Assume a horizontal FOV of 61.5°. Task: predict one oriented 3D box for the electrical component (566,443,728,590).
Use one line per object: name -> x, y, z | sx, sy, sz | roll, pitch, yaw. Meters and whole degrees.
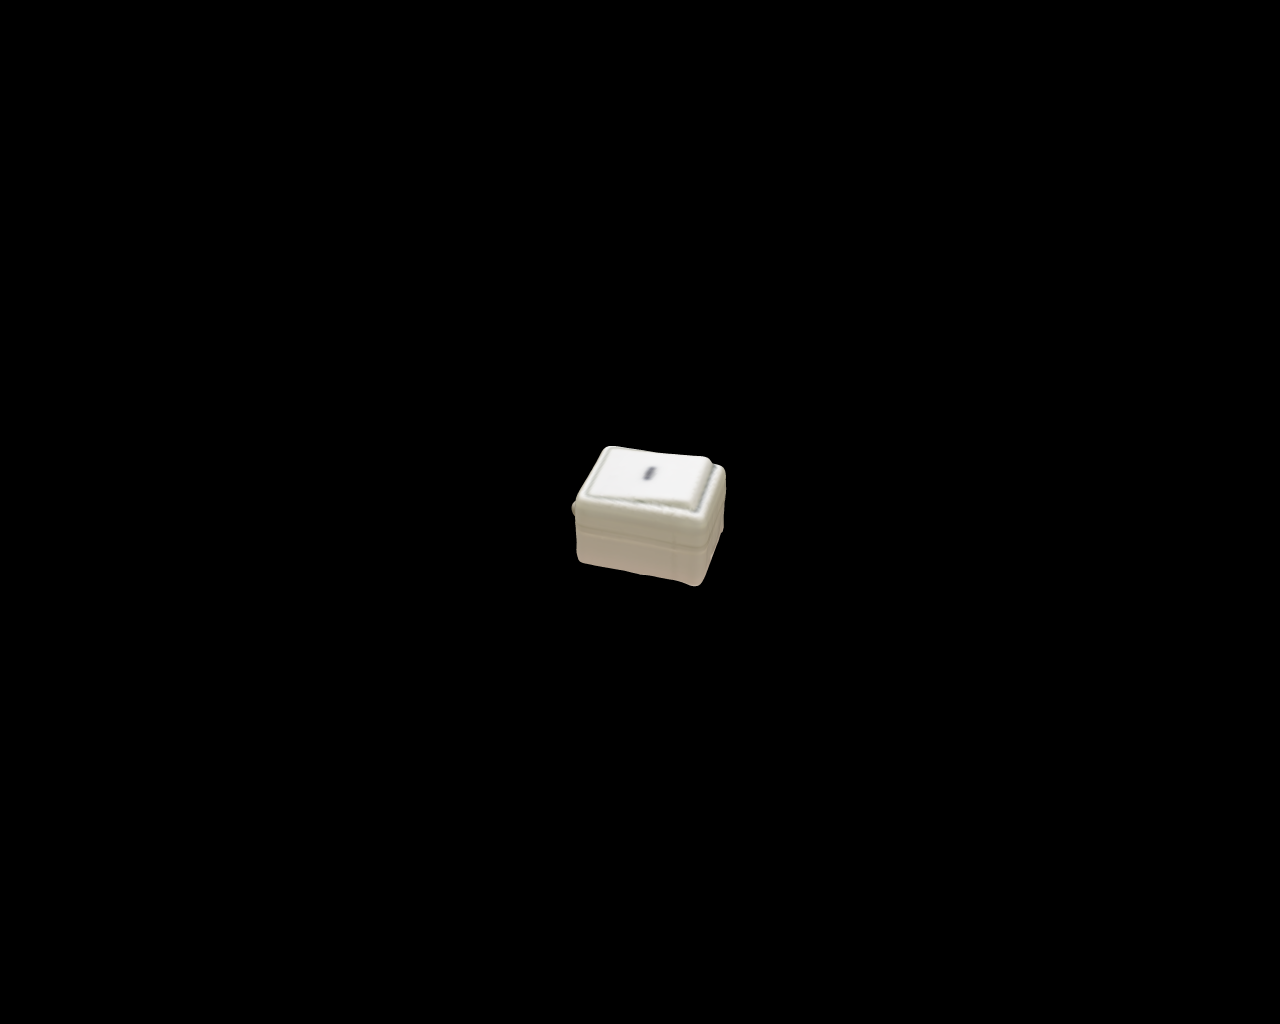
electrical component -> 0.001, -0.003, 0.650 | 0.096, 0.061, 0.062 | 11, 40, 13
